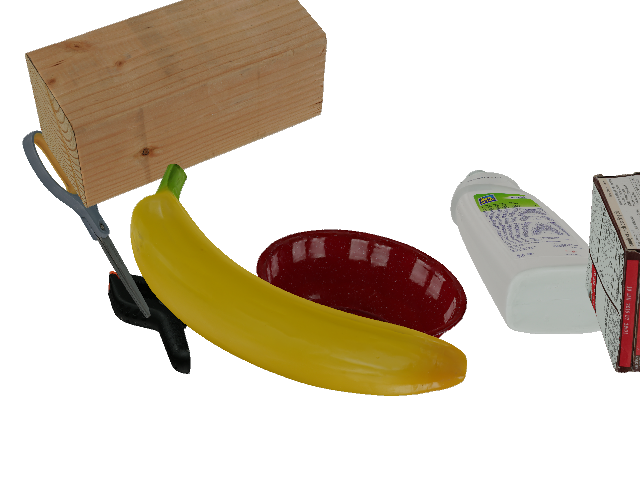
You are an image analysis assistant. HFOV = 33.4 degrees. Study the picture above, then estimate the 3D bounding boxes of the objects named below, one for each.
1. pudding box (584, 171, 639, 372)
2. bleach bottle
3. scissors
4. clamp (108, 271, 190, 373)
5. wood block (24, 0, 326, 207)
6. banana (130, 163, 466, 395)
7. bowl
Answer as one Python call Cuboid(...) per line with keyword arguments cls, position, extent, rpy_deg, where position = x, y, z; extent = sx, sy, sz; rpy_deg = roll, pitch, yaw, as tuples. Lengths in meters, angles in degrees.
Cuboid(cls="pudding box", position=(0.201, 0.018, 0.692), extent=(0.039, 0.090, 0.113), rpy_deg=(-2, 28, 2))
Cuboid(cls="bleach bottle", position=(0.185, -0.005, 0.990), extent=(0.102, 0.068, 0.251), rpy_deg=(-1, 26, -7))
Cuboid(cls="scissors", position=(-0.211, -0.027, 1.013), extent=(0.016, 0.201, 0.096), rpy_deg=(-24, 26, 20))
Cuboid(cls="clamp", position=(-0.159, 0.081, 1.134), extent=(0.210, 0.036, 0.164), rpy_deg=(18, 21, 28))
Cuboid(cls="wood block", position=(-0.107, -0.119, 0.821), extent=(0.205, 0.090, 0.091), rpy_deg=(-24, -32, -21))
Cuboid(cls="banana", position=(-0.027, 0.025, 0.502), extent=(0.198, 0.069, 0.037), rpy_deg=(34, -24, 25))
Cuboid(cls="bowl", position=(0.028, 0.053, 0.819), extent=(0.162, 0.055, 0.162), rpy_deg=(8, 27, -4))
